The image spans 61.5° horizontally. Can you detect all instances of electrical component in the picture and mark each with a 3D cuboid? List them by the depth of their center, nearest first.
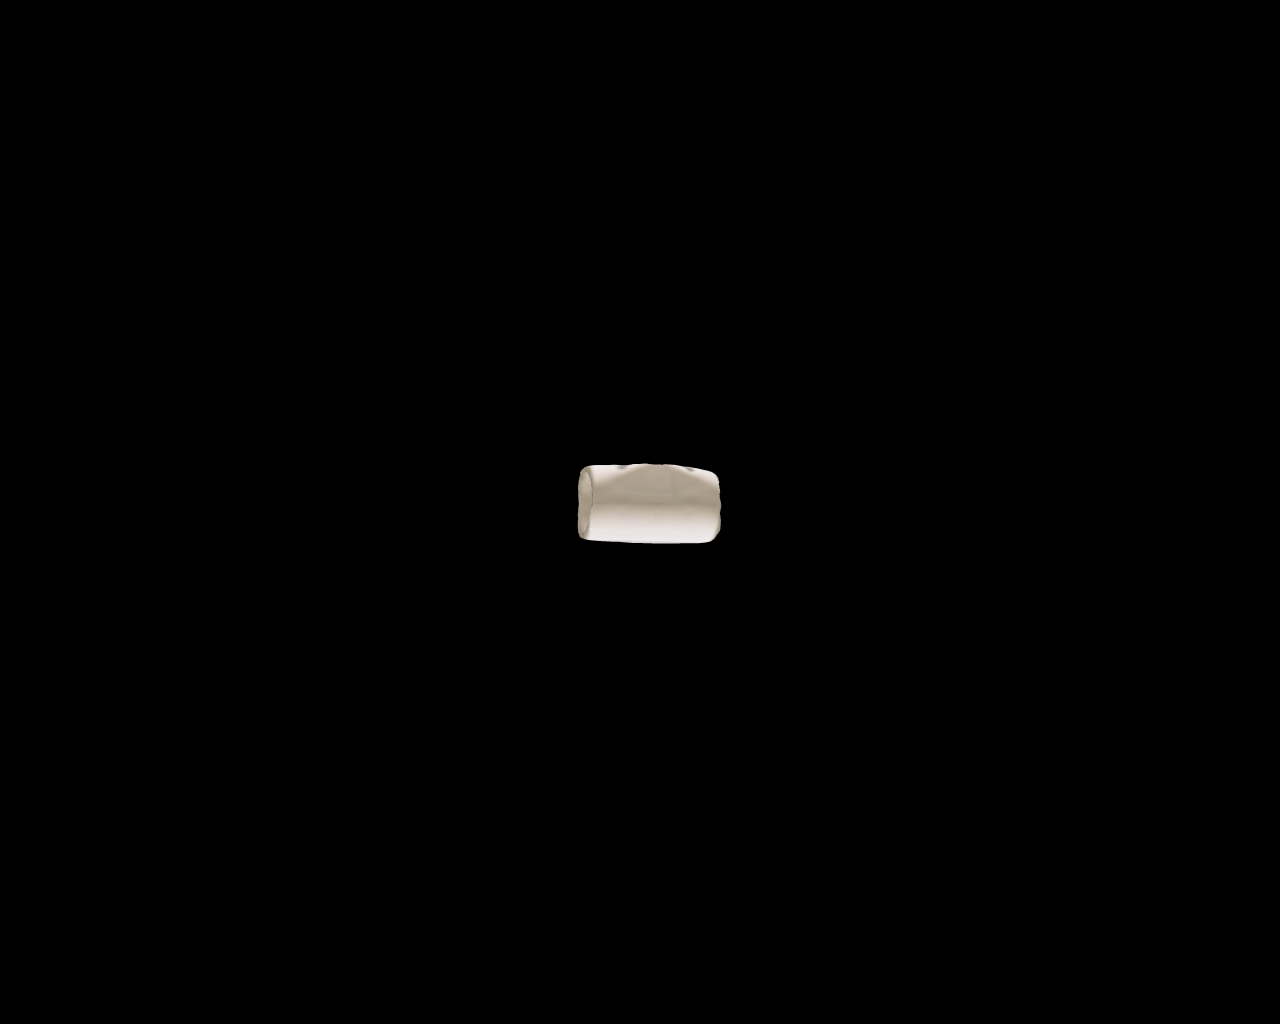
[{"bbox_3d":[0.001,-0.003,0.650,0.077,0.044,0.079,2,-7,-14],"label":"electrical component"}]
